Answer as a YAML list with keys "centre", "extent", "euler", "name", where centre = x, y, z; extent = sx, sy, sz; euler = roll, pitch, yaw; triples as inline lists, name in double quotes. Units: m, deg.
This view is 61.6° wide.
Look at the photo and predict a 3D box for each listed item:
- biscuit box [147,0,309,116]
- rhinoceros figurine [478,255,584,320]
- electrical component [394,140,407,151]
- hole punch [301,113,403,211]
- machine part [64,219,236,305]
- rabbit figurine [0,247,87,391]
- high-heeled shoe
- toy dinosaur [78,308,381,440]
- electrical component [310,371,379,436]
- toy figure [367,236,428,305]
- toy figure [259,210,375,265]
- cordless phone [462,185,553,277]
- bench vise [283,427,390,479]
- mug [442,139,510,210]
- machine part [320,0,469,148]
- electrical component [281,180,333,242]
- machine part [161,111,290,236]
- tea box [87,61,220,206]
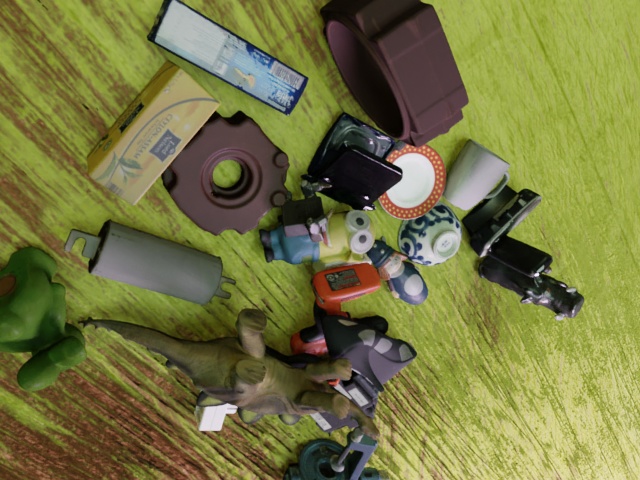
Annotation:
- centre: [-0.116, -0.234, 0.699]
  extent: [0.202, 0.063, 0.059]
  euler: [23, 100, -31]
  name: "biscuit box"
- centre: [0.390, 0.078, 0.992]
  extent: [0.112, 0.191, 0.073]
  euler: [4, 112, -54]
  name: "rhinoceros figurine"
- centre: [0.143, -0.186, 0.850]
  extent: [0.094, 0.021, 0.063]
  euler: [-44, 108, -8]
  name: "electrical component"
- centre: [0.051, -0.118, 0.820]
  extent: [0.142, 0.092, 0.116]
  euler: [20, 139, -30]
  name: "hole punch"
- centre: [-0.229, 0.034, 0.757]
  extent: [0.243, 0.079, 0.079]
  euler: [22, 101, -29]
  name: "machine part"
- centre: [-0.361, 0.116, 0.707]
  extent: [0.121, 0.159, 0.170]
  euler: [-38, 138, -16]
  name: "rabbit figurine"
- centre: [0.080, 0.170, 0.901]
  extent: [0.086, 0.248, 0.145]
  euler: [-42, 80, 15]
  name: "high-heeled shoe"
- centre: [-0.120, 0.195, 0.788]
  extent: [0.471, 0.105, 0.198]
  euler: [30, 137, -11]
  name: "toy dinosaur"
- centre: [0.036, 0.274, 0.948]
  extent: [0.134, 0.058, 0.114]
  euler: [-31, 107, 26]
  name: "electrical component"
- centre: [0.136, 0.054, 0.943]
  extent: [0.154, 0.058, 0.064]
  euler: [46, 51, -30]
  name: "toy figure"
- centre: [-0.002, -0.006, 0.837]
  extent: [0.180, 0.089, 0.082]
  euler: [-10, 111, -6]
  name: "toy figure"
- centre: [0.352, -0.015, 0.933]
  extent: [0.146, 0.184, 0.088]
  euler: [-42, 118, -2]
  name: "cordless phone"
- centre: [0.054, 0.433, 1.021]
  extent: [0.224, 0.129, 0.240]
  euler: [15, 125, -9]
  name: "bench vise"
- centre: [0.266, -0.104, 0.923]
  extent: [0.109, 0.081, 0.107]
  euler: [22, 114, -34]
  name: "mug"
- centre: [0.091, -0.232, 0.710]
  extent: [0.087, 0.202, 0.200]
  euler: [-35, 121, -4]
  name: "machine part"
- centre: [-0.019, -0.043, 0.780]
  extent: [0.078, 0.102, 0.045]
  euler: [-3, 138, 3]
  name: "electrical component"
- centre: [-0.130, -0.092, 0.759]
  extent: [0.179, 0.056, 0.179]
  euler: [-9, 115, -19]
  name: "machine part"
- centre: [-0.213, -0.137, 0.678]
  extent: [0.169, 0.098, 0.068]
  euler: [-49, 122, 0]
  name: "tea box"
